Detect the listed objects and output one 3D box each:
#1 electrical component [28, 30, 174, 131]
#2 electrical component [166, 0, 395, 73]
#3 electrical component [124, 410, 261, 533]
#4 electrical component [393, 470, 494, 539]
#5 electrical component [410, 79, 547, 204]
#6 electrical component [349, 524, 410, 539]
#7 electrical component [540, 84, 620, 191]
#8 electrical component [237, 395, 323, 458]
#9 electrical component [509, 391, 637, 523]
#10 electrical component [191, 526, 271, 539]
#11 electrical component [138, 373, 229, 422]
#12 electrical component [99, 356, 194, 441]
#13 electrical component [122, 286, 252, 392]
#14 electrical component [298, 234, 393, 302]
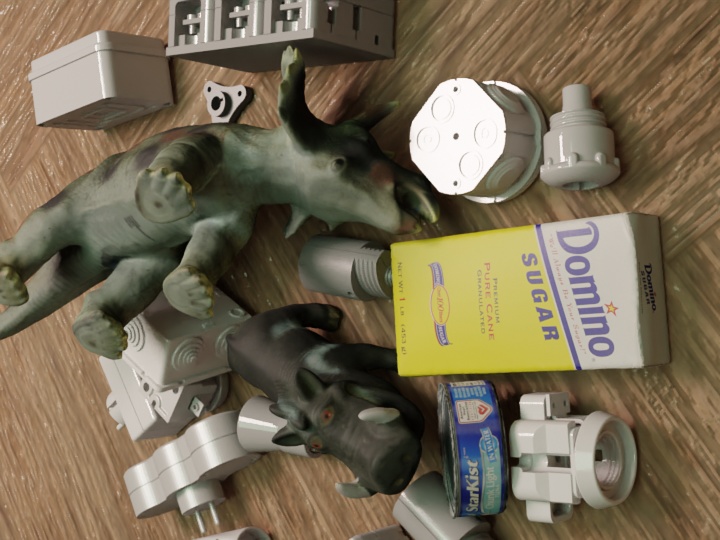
[{"bbox_3d":[-0.226,-0.163,0.935,0.113,0.078,0.057,-11,86,39],"label":"electrical component"},{"bbox_3d":[-0.059,-0.187,0.789,0.150,0.089,0.061,3,92,40],"label":"electrical component"},{"bbox_3d":[-0.132,0.175,0.871,0.138,0.052,0.073,-36,68,34],"label":"electrical component"},{"bbox_3d":[0.064,0.177,0.713,0.081,0.043,0.043,43,115,32],"label":"electrical component"},{"bbox_3d":[0.077,-0.084,0.700,0.080,0.051,0.080,0,89,40],"label":"electrical component"},{"bbox_3d":[0.002,0.235,0.753,0.061,0.061,0.096,49,119,29],"label":"electrical component"},{"bbox_3d":[0.134,-0.082,0.658,0.048,0.048,0.062,-8,78,39],"label":"electrical component"},{"bbox_3d":[-0.055,0.121,0.815,0.065,0.044,0.044,5,93,35],"label":"electrical component"},{"bbox_3d":[0.130,0.114,0.651,0.057,0.058,0.078,-6,86,43],"label":"electrical component"},{"bbox_3d":[-0.105,0.249,0.854,0.077,0.043,0.079,-22,76,37],"label":"electrical component"},{"bbox_3d":[-0.141,0.094,0.876,0.066,0.055,0.048,39,114,33],"label":"electrical component"},{"bbox_3d":[-0.192,0.109,0.925,0.076,0.047,0.083,-43,64,32],"label":"electrical component"},{"bbox_3d":[-0.145,0.044,0.854,0.100,0.100,0.048,36,124,34],"label":"electrical component"},{"bbox_3d":[0.000,0.000,0.768,0.081,0.043,0.043,10,96,39],"label":"electrical component"}]
